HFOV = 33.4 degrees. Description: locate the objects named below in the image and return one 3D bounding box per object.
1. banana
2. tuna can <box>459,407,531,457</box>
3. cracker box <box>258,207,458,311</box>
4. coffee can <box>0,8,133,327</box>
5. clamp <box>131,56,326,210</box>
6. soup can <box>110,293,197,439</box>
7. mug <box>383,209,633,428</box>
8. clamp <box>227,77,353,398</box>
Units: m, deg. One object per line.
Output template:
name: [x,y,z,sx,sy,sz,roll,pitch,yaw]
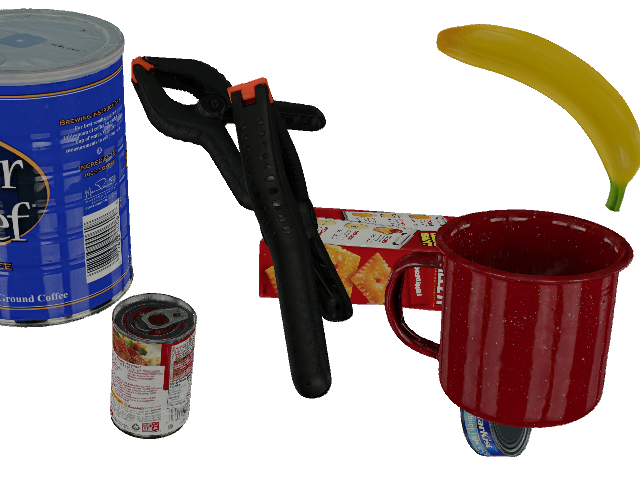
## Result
banana: [0.180,-0.110,0.816,0.198,0.070,0.037,43,8,-1]
tuna can: [0.167,0.162,1.012,0.034,0.086,0.085,-8,-5,36]
cracker box: [0.054,0.018,1.146,0.214,0.072,0.164,5,15,9]
coffee can: [-0.153,-0.040,0.565,0.103,0.140,0.103,2,28,-1]
clamp: [-0.082,-0.111,0.917,0.120,0.171,0.039,-44,-11,-36]
soup can: [-0.139,0.104,0.881,0.068,0.102,0.068,6,30,-4]
mug: [0.089,0.037,0.525,0.117,0.081,0.093,6,22,13]
clamp: [-0.019,-0.009,0.751,0.036,0.210,0.164,-15,5,10]
